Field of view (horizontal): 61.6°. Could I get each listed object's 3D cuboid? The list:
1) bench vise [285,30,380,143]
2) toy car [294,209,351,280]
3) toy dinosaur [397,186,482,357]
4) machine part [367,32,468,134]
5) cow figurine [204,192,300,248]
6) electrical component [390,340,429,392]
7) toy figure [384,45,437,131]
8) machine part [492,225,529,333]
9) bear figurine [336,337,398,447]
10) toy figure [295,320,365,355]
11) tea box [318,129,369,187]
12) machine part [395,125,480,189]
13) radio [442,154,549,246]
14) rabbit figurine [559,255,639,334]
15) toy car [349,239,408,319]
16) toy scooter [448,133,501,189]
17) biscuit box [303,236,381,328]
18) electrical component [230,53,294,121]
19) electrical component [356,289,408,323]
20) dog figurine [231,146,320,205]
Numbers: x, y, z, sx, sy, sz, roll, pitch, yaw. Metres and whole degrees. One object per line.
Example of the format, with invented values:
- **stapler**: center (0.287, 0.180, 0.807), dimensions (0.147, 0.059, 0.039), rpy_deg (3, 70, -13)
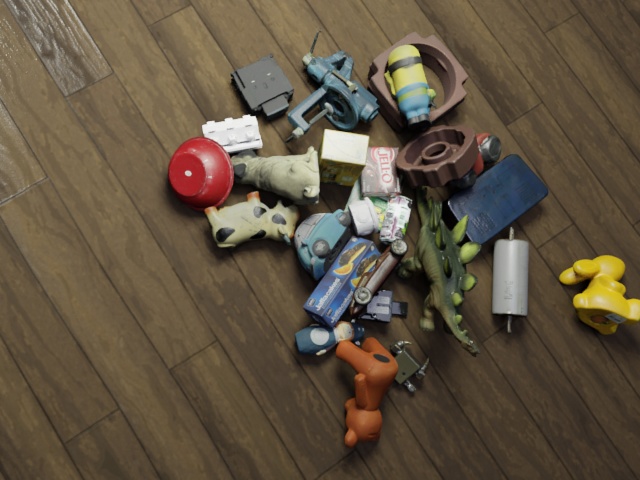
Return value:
- **bench vise**: center (0.008, -0.319, 1.212), dimensions (0.223, 0.129, 0.240), rpy_deg (47, 68, -2)
- **toy car**: center (-0.002, -0.004, 1.167), dimensions (0.103, 0.109, 0.161), rpy_deg (26, 68, 16)
- **toy dinosaur**: center (0.252, 0.029, 1.139), dimensions (0.105, 0.198, 0.472), rpy_deg (3, 46, -19)
- **machine part**: center (0.226, -0.364, 1.265), dimensions (0.201, 0.087, 0.201), rpy_deg (-38, 87, -11)
- **cow figurine**: center (-0.138, -0.034, 1.164), dimensions (0.195, 0.085, 0.127), rpy_deg (-18, 84, -6)
- **electrical component**: center (0.188, 0.268, 1.168), dimensions (0.102, 0.045, 0.078), rpy_deg (40, 106, 5)
- **toy figure**: center (0.200, -0.333, 1.167), dimensions (0.082, 0.089, 0.180), rpy_deg (-8, 78, -13)
- **machine part**: center (0.428, 0.086, 1.207), dimensions (0.079, 0.079, 0.243), rpy_deg (7, 79, -5)
- **bear figurine**: center (0.090, 0.319, 1.124), dimensions (0.120, 0.132, 0.195), rpy_deg (1, 112, -40)
- **toy figure**: center (0.025, 0.207, 1.152), dimensions (0.154, 0.058, 0.064), rpy_deg (-11, 95, -10)
- **tea box**: center (0.043, -0.174, 1.166), dimensions (0.098, 0.169, 0.068), rpy_deg (8, 79, -6)
- **machine part**: center (0.257, -0.183, 1.173), dimensions (0.179, 0.180, 0.056), rpy_deg (-39, 125, -11)
- **radio**: center (0.396, -0.088, 1.240), dimensions (0.229, 0.073, 0.131), rpy_deg (-35, 84, -13)
- **rabbit figurine**: center (0.636, 0.106, 1.225), dimensions (0.162, 0.121, 0.173), rpy_deg (24, 64, 8)
- **toy car**: center (0.118, 0.079, 1.126), dimensions (0.053, 0.089, 0.202), rpy_deg (36, 68, 11)
- **toy scooter**: center (0.323, -0.181, 1.236), dimensions (0.184, 0.135, 0.075), rpy_deg (-46, 123, -28)
- **biscuit box**: center (0.049, 0.088, 1.153), dimensions (0.063, 0.059, 0.202), rpy_deg (19, 66, 41)
- **electrical component**: center (-0.127, -0.345, 1.237), dimensions (0.115, 0.058, 0.134), rpy_deg (-30, 84, -9)
- **electrical component**: center (0.139, 0.147, 1.181), dimensions (0.119, 0.047, 0.075), rpy_deg (10, 79, -2)
- **dog figurine**: center (-0.101, -0.130, 1.146), dimensions (0.191, 0.172, 0.121), rpy_deg (-3, 107, -8)
